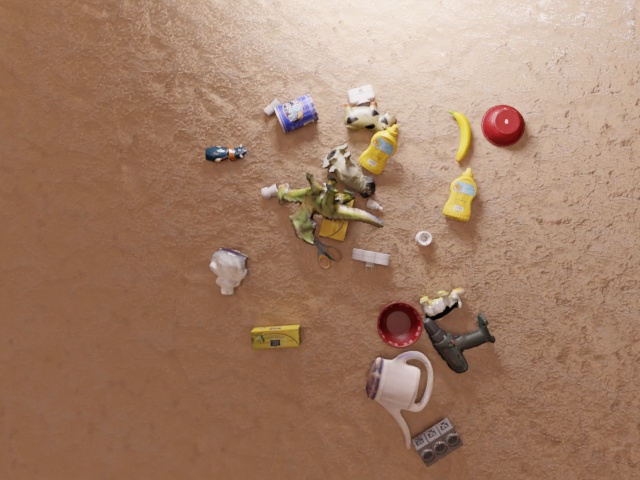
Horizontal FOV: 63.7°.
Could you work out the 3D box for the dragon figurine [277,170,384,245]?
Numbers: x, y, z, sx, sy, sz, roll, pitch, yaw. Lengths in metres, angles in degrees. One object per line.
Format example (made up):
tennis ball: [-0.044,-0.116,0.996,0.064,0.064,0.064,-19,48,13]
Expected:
dragon figurine: [0.006,-0.092,1.822,0.414,0.123,0.239,41,111,18]

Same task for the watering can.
watering can: [0.267,0.548,1.800,0.224,0.104,0.346,14,95,4]

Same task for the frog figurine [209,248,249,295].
frog figurine: [-0.335,0.115,1.858,0.137,0.121,0.161,19,75,-15]
